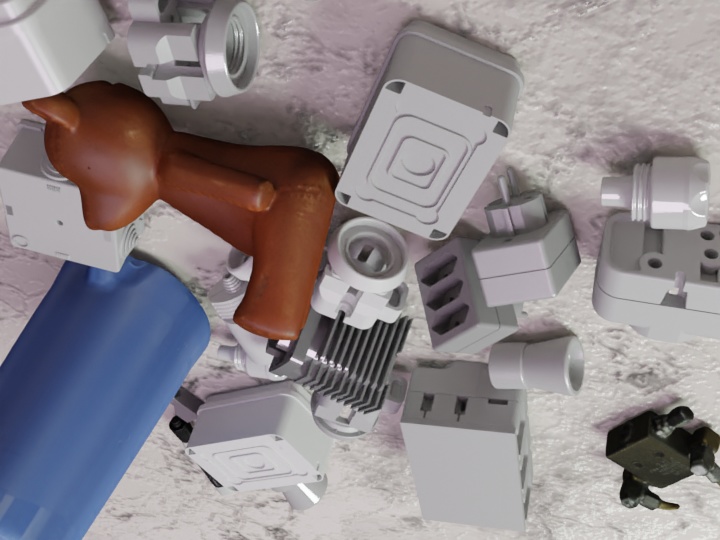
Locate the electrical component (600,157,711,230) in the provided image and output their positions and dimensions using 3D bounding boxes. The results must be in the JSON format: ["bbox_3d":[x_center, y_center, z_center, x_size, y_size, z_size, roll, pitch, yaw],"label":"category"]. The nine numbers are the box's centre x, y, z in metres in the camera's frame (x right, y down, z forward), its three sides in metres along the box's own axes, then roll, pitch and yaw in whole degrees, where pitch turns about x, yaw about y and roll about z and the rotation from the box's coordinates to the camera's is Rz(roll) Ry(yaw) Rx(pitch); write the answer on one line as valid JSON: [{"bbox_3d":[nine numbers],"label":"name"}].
[{"bbox_3d":[0.175,-0.046,0.637,0.062,0.043,0.043,3,139,18],"label":"electrical component"}]

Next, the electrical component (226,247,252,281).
[{"bbox_3d":[-0.067,-0.004,0.775,0.040,0.040,0.046,-25,131,39],"label":"electrical component"}]

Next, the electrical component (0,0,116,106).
[{"bbox_3d":[-0.214,-0.139,0.631,0.113,0.078,0.057,-5,127,24],"label":"electrical component"}]

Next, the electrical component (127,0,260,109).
[{"bbox_3d":[-0.093,-0.130,0.621,0.057,0.058,0.078,7,140,16],"label":"electrical component"}]

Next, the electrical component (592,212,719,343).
[{"bbox_3d":[0.198,0.007,0.682,0.095,0.053,0.059,9,140,9],"label":"electrical component"}]

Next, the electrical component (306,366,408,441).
[{"bbox_3d":[-0.008,0.101,0.864,0.078,0.058,0.057,19,138,-3],"label":"electrical component"}]

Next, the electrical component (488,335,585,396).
[{"bbox_3d":[0.128,0.071,0.794,0.065,0.044,0.044,-3,138,29],"label":"electrical component"}]

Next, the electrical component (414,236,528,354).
[{"bbox_3d":[0.086,0.019,0.735,0.077,0.065,0.047,7,151,-38],"label":"electrical component"}]

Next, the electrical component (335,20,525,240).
[{"bbox_3d":[0.039,-0.081,0.632,0.078,0.057,0.113,21,141,-6],"label":"electrical component"}]

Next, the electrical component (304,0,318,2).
[{"bbox_3d":[-0.015,-0.166,0.565,0.046,0.040,0.040,-19,129,43],"label":"electrical component"}]

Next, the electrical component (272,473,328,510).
[{"bbox_3d":[-0.063,0.190,0.999,0.045,0.045,0.055,-15,131,33],"label":"electrical component"}]

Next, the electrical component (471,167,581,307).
[{"bbox_3d":[0.101,-0.026,0.676,0.047,0.066,0.076,-10,105,29],"label":"electrical component"}]

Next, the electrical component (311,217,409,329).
[{"bbox_3d":[0.000,0.000,0.742,0.078,0.058,0.057,22,143,-6],"label":"electrical component"}]

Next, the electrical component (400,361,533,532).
[{"bbox_3d":[0.091,0.144,0.877,0.089,0.061,0.150,4,139,15],"label":"electrical component"}]

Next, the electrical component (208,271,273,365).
[{"bbox_3d":[-0.083,0.031,0.818,0.043,0.043,0.081,-5,136,24],"label":"electrical component"}]

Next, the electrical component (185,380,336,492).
[{"bbox_3d":[-0.086,0.146,0.945,0.113,0.057,0.078,-14,132,32],"label":"electrical component"}]

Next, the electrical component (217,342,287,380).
[{"bbox_3d":[-0.086,0.070,0.872,0.061,0.035,0.035,6,140,17],"label":"electrical component"}]

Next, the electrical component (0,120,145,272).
[{"bbox_3d":[-0.204,-0.049,0.761,0.100,0.048,0.099,14,141,3],"label":"electrical component"}]
